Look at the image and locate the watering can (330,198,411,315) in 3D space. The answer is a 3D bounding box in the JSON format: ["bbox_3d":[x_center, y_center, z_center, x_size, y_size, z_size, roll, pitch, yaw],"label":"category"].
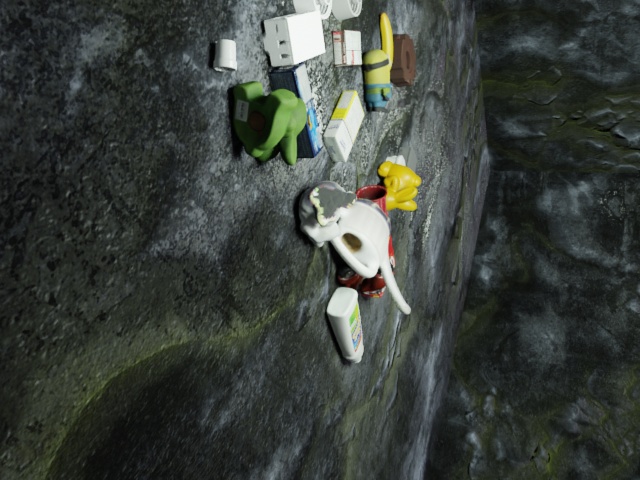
[{"bbox_3d":[0.139,0.025,1.379,0.345,0.102,0.229,46,38,-14],"label":"watering can"}]

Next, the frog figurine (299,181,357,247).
[{"bbox_3d":[0.004,-0.061,1.222,0.140,0.123,0.156,-60,-179,-27],"label":"frog figurine"}]
